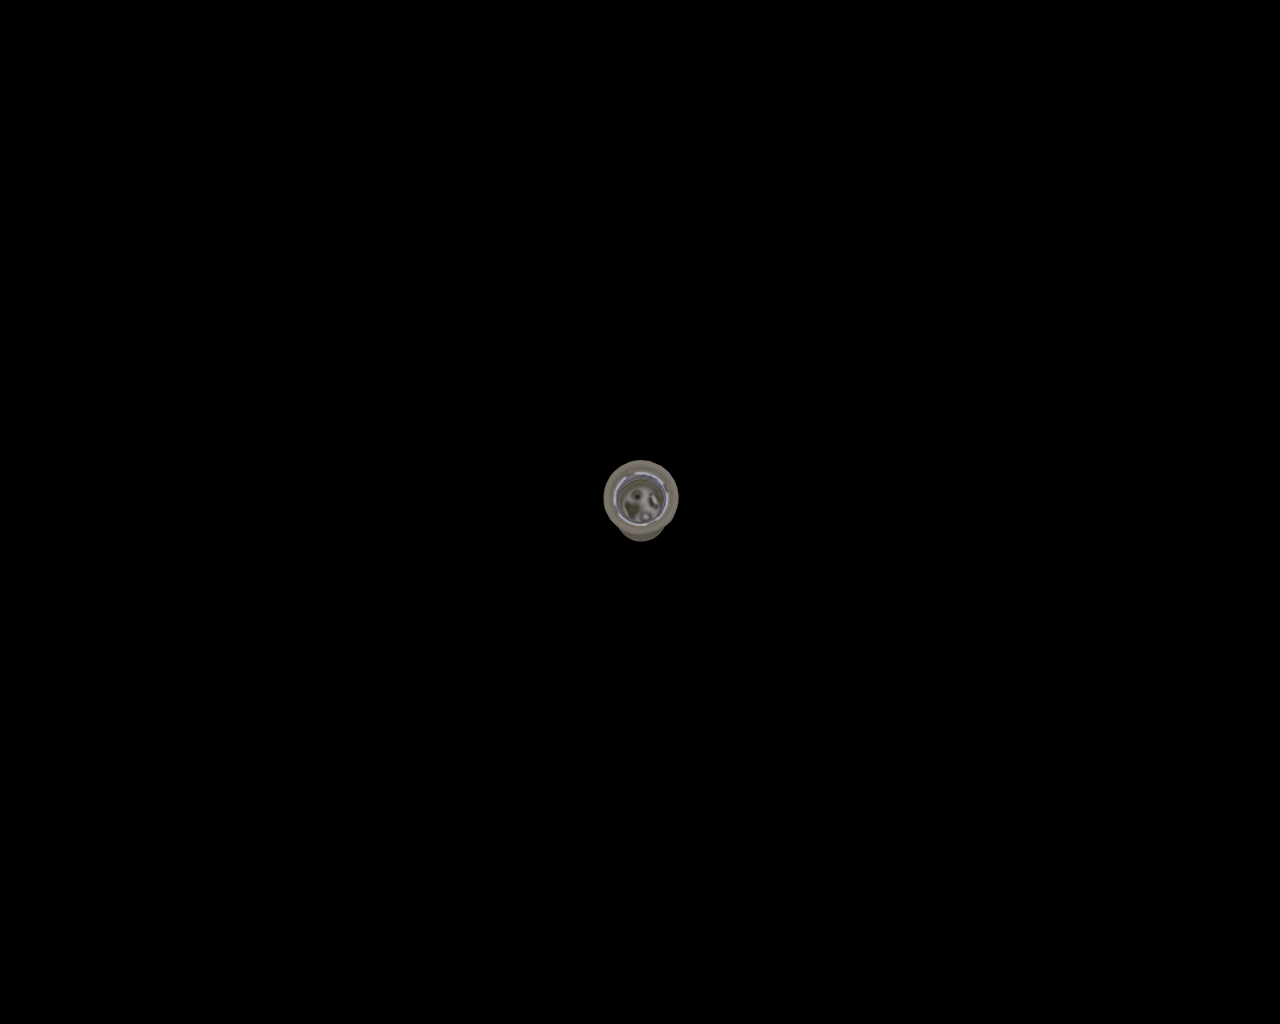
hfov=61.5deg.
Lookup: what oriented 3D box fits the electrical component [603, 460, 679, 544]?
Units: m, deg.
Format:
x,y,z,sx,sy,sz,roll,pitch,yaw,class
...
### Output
x,y,z,sx,sy,sz,roll,pitch,yaw,class
0.001,-0.003,0.650,0.044,0.044,0.065,0,-12,0,electrical component
